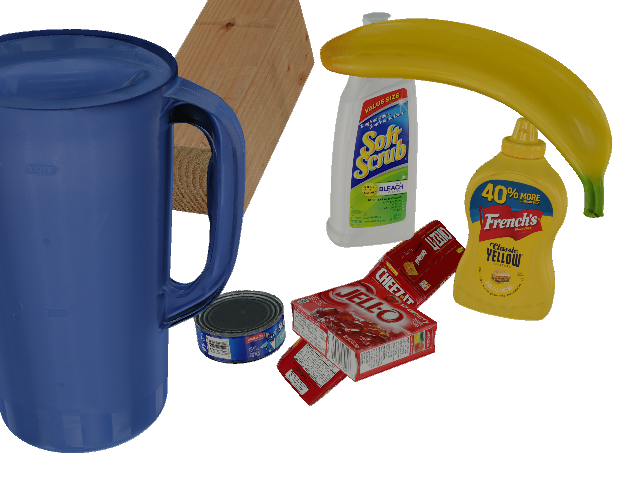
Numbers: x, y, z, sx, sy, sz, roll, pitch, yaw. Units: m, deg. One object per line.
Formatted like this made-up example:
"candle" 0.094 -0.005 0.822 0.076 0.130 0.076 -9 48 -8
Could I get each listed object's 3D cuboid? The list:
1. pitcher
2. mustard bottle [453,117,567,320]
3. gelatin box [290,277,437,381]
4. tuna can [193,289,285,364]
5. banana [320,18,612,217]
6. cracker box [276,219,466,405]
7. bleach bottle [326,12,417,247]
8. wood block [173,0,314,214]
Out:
"pitcher" -0.139 0.005 0.641 0.144 0.243 0.149 -18 34 -32
"mustard bottle" 0.186 -0.023 1.025 0.096 0.192 0.058 12 20 20
"gelatin box" 0.031 0.063 0.794 0.073 0.030 0.089 -16 30 -29
"tuna can" -0.076 0.082 1.013 0.086 0.034 0.086 -4 25 2
"banana" 0.094 -0.091 0.626 0.198 0.069 0.037 32 -6 18
"cracker box" 0.062 0.082 1.260 0.214 0.072 0.164 -47 -7 30
"bleach bottle" 0.055 -0.120 1.162 0.102 0.251 0.068 -6 26 -9
"wood block" -0.085 -0.129 0.975 0.091 0.206 0.090 8 -37 20
